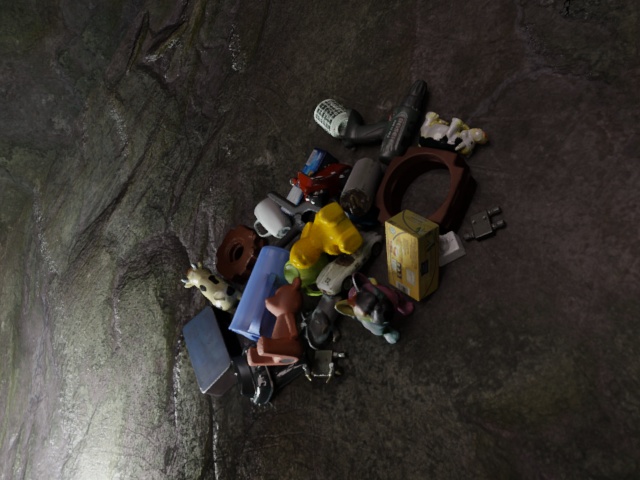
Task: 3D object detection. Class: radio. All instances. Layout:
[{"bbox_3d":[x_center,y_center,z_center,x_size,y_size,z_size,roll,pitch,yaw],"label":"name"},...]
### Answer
[{"bbox_3d":[-0.294,0.301,1.494,0.131,0.073,0.230,-43,50,15],"label":"radio"}]

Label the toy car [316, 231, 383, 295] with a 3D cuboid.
[{"bbox_3d":[0.073,0.050,1.283,0.074,0.056,0.202,17,58,46],"label":"toy car"}]

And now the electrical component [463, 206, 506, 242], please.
[{"bbox_3d":[0.347,-0.033,1.151,0.094,0.021,0.063,-26,55,29],"label":"electrical component"}]

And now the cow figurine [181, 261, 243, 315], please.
[{"bbox_3d":[-0.313,0.134,1.550,0.195,0.127,0.085,33,90,41],"label":"cow figurine"}]

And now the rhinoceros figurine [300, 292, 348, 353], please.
[{"bbox_3d":[0.001,0.192,1.298,0.112,0.073,0.190,35,94,42],"label":"rhinoceros figurine"}]

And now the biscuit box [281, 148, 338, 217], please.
[{"bbox_3d":[-0.028,-0.153,1.490,0.059,0.062,0.202,29,90,44],"label":"biscuit box"}]

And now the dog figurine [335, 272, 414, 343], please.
[{"bbox_3d":[0.097,0.128,1.150,0.192,0.219,0.108,32,89,43],"label":"dog figurine"}]

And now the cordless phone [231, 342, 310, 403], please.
[{"bbox_3d":[-0.121,0.309,1.356,0.184,0.088,0.147,-35,51,9],"label":"cordless phone"}]

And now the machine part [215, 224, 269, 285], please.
[{"bbox_3d":[-0.233,0.041,1.576,0.179,0.056,0.179,-19,59,34],"label":"machine part"}]

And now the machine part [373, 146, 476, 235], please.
[{"bbox_3d":[0.239,-0.104,1.231,0.202,0.087,0.201,19,83,42],"label":"machine part"}]

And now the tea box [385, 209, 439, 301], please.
[{"bbox_3d":[0.198,0.033,1.145,0.068,0.169,0.098,-28,41,-28],"label":"tea box"}]

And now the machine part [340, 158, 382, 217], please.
[{"bbox_3d":[0.103,-0.131,1.309,0.079,0.079,0.243,-25,24,29],"label":"machine part"}]

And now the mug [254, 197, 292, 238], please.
[{"bbox_3d":[-0.136,-0.051,1.521,0.109,0.080,0.107,-42,59,8],"label":"mug"}]

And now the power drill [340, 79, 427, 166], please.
[{"bbox_3d":[0.165,-0.306,1.399,0.208,0.086,0.232,10,79,34],"label":"power drill"}]

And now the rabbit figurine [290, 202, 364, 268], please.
[{"bbox_3d":[-0.003,-0.004,1.265,0.173,0.121,0.162,-41,15,-1],"label":"rabbit figurine"}]

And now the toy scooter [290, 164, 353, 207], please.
[{"bbox_3d":[0.003,-0.153,1.401,0.135,0.075,0.184,23,43,33],"label":"toy scooter"}]

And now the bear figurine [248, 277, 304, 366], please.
[{"bbox_3d":[-0.097,0.187,1.256,0.120,0.132,0.196,134,136,-54],"label":"bear figurine"}]

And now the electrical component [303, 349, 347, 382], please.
[{"bbox_3d":[0.010,0.295,1.262,0.102,0.045,0.078,-4,69,39],"label":"electrical component"}]

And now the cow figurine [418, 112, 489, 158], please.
[{"bbox_3d":[0.304,-0.232,1.248,0.168,0.068,0.098,32,97,47],"label":"cow figurine"}]

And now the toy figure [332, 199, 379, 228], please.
[{"bbox_3d":[0.084,-0.068,1.363,0.155,0.057,0.064,13,76,46],"label":"toy figure"}]
